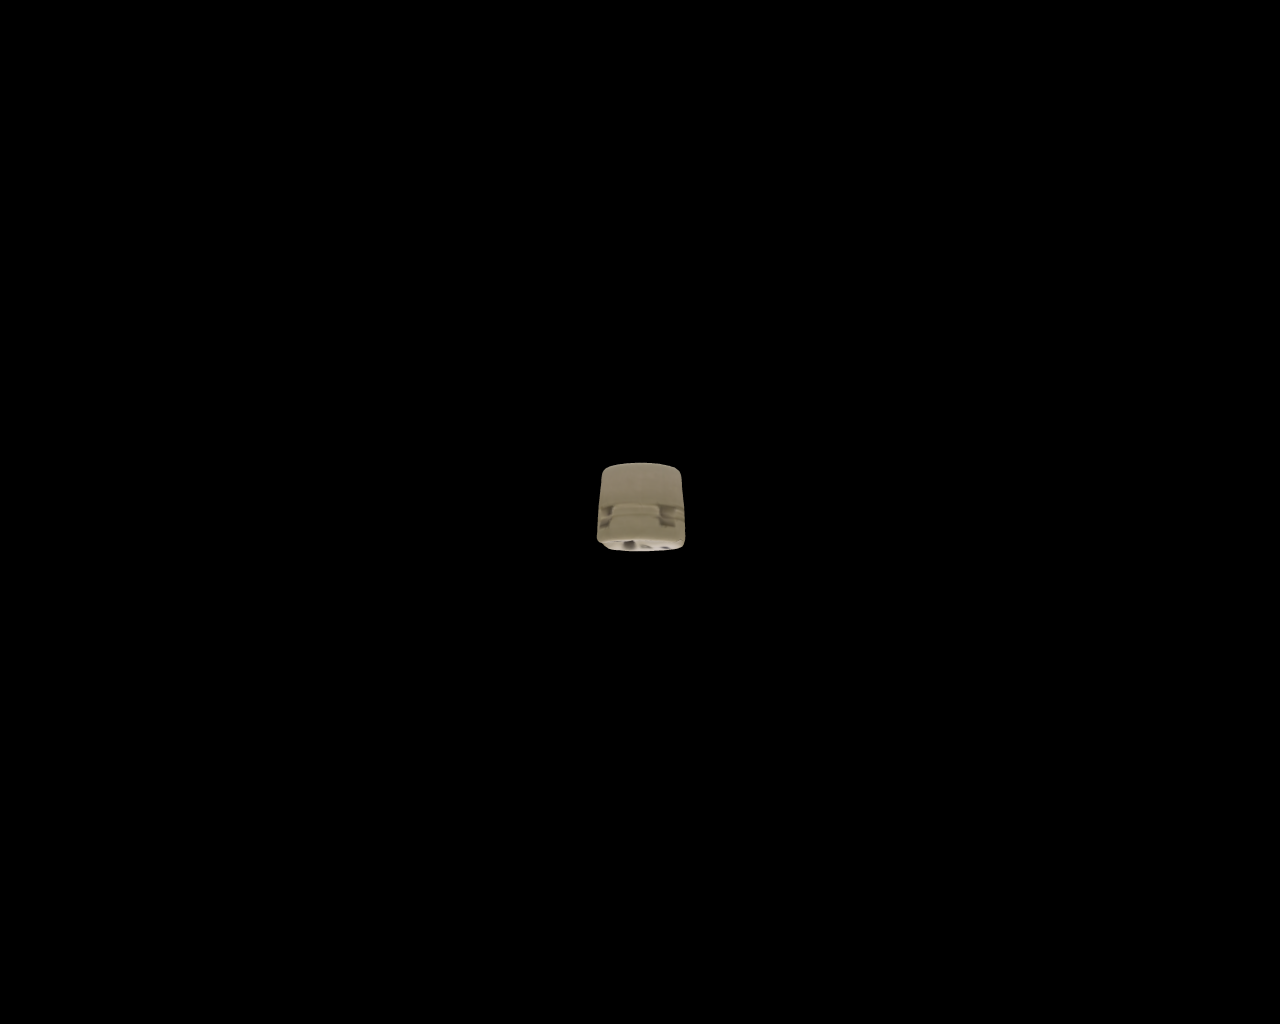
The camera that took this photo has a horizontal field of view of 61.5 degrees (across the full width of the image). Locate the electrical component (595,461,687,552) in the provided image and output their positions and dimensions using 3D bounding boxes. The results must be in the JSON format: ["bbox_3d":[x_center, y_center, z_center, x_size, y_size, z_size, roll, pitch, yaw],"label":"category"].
[{"bbox_3d":[0.001,-0.003,0.650,0.055,0.047,0.055,0,-10,0],"label":"electrical component"}]
